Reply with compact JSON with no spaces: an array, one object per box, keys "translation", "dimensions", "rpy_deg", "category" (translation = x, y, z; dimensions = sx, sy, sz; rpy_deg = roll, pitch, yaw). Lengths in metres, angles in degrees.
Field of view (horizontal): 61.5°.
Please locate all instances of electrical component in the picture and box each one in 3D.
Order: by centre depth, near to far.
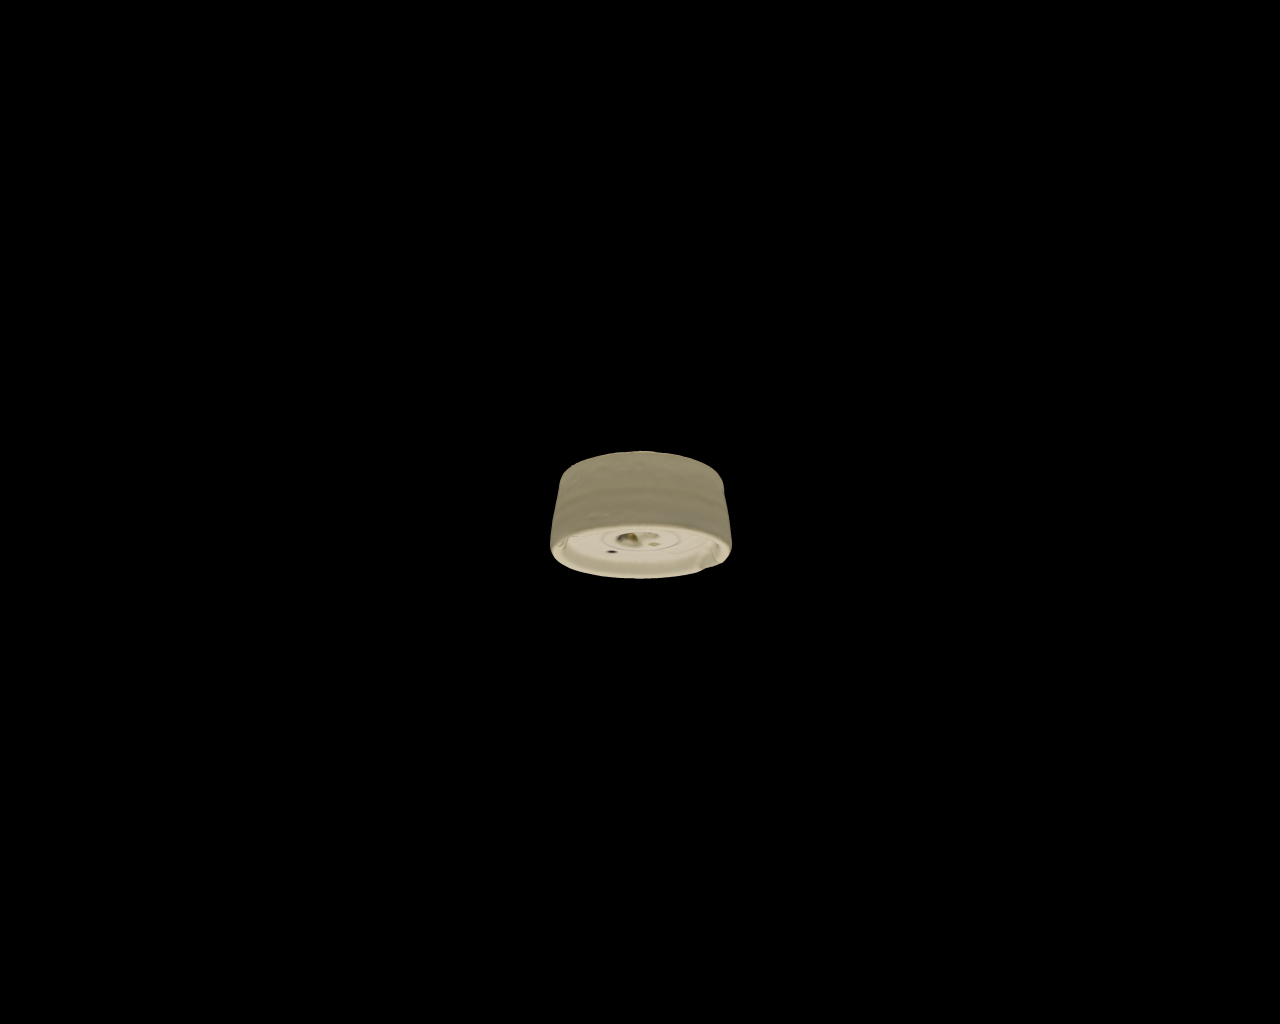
[{"translation":[0.001,-0.003,0.650],"dimensions":[0.108,0.060,0.108],"rpy_deg":[0,-19,0],"category":"electrical component"}]
